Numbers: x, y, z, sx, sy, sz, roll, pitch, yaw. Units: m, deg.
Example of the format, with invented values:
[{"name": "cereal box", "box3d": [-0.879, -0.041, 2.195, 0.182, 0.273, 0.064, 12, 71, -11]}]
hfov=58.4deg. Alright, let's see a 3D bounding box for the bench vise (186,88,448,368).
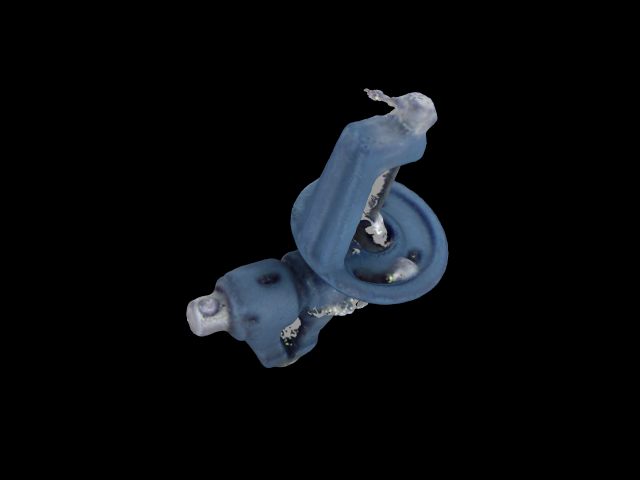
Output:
[{"name": "bench vise", "box3d": [0.012, 0.009, 0.396, 0.121, 0.220, 0.208, 39, 67, 21]}]
